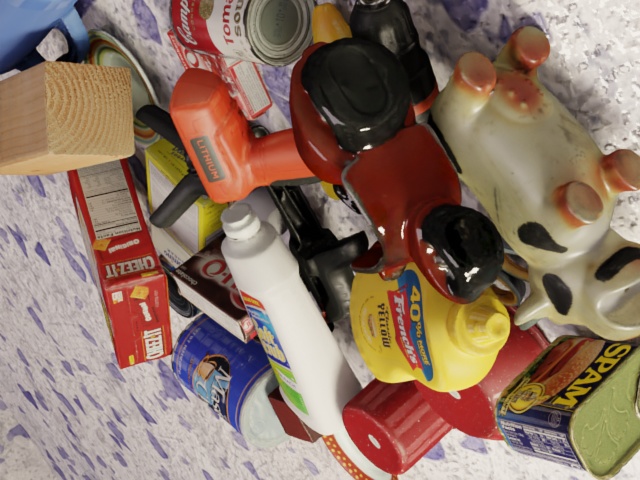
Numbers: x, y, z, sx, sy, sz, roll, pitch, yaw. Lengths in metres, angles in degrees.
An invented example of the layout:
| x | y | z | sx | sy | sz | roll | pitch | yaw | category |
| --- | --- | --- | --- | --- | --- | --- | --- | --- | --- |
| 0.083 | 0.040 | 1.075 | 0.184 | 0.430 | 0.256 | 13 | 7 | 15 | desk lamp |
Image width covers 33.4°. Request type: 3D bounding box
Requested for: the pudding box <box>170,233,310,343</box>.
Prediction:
| x | y | z | sx | sy | sz | roll | pitch | yaw | category |
| --- | --- | --- | --- | --- | --- | --- | --- | --- | --- |
| -0.080 | 0.042 | 1.070 | 0.114 | 0.090 | 0.039 | 29 | 146 | 39 | pudding box |

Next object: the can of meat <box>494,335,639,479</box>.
| x | y | z | sx | sy | sz | roll | pitch | yaw | category |
| --- | --- | --- | --- | --- | --- | --- | --- | --- | --- |
| 0.181 | 0.110 | 0.732 | 0.084 | 0.102 | 0.057 | 1 | 125 | 60 | can of meat |

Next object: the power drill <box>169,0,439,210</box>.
| x | y | z | sx | sy | sz | roll | pitch | yaw | category |
| --- | --- | --- | --- | --- | --- | --- | --- | --- | --- |
| -0.007 | -0.088 | 0.747 | 0.188 | 0.057 | 0.184 | 0 | 135 | 21 | power drill |

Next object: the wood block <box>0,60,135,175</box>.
| x | y | z | sx | sy | sz | roll | pitch | yaw | category |
| --- | --- | --- | --- | --- | --- | --- | --- | --- | --- |
| -0.279 | -0.119 | 1.094 | 0.207 | 0.090 | 0.090 | -4 | 88 | 53 | wood block |

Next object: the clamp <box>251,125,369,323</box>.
| x | y | z | sx | sy | sz | roll | pitch | yaw | category |
| --- | --- | --- | --- | --- | --- | --- | --- | --- | --- |
| -0.006 | 0.001 | 0.942 | 0.165 | 0.036 | 0.210 | 51 | 166 | 28 | clamp |

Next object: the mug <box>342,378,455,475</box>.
| x | y | z | sx | sy | sz | roll | pitch | yaw | category |
| --- | --- | --- | --- | --- | --- | --- | --- | --- | --- |
| 0.075 | 0.168 | 0.988 | 0.093 | 0.081 | 0.117 | 38 | 150 | 26 | mug |

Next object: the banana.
| x | y | z | sx | sy | sz | roll | pitch | yaw | category |
| --- | --- | --- | --- | --- | --- | --- | --- | --- | --- |
| 0.015 | -0.090 | 0.822 | 0.070 | 0.037 | 0.198 | 38 | 150 | 23 | banana |

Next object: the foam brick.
| x | y | z | sx | sy | sz | roll | pitch | yaw | category |
| --- | --- | --- | --- | --- | --- | --- | --- | --- | --- |
| -0.005 | 0.165 | 1.114 | 0.051 | 0.078 | 0.053 | 8 | 129 | 56 | foam brick |

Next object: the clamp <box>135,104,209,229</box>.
| x | y | z | sx | sy | sz | roll | pitch | yaw | category |
| --- | --- | --- | --- | --- | --- | --- | --- | --- | --- |
| -0.110 | -0.065 | 1.001 | 0.172 | 0.039 | 0.120 | 9 | 110 | 41 | clamp |

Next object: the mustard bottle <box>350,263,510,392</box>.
| x | y | z | sx | sy | sz | roll | pitch | yaw | category |
| --- | --- | --- | --- | --- | --- | --- | --- | --- | --- |
| 0.081 | 0.059 | 0.760 | 0.192 | 0.058 | 0.096 | 172 | 91 | -70 | mustard bottle |

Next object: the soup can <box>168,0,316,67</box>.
| x | y | z | sx | sy | sz | roll | pitch | yaw | category |
| --- | --- | --- | --- | --- | --- | --- | --- | --- | --- |
| -0.059 | -0.170 | 0.809 | 0.102 | 0.068 | 0.068 | 20 | 139 | 47 | soup can |

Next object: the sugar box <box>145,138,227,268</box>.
| x | y | z | sx | sy | sz | roll | pitch | yaw | category |
| --- | --- | --- | --- | --- | --- | --- | --- | --- | --- |
| -0.139 | -0.026 | 1.134 | 0.093 | 0.048 | 0.176 | 44 | 155 | 19 | sugar box |

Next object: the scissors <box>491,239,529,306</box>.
| x | y | z | sx | sy | sz | roll | pitch | yaw | category |
| --- | --- | --- | --- | --- | --- | --- | --- | --- | --- |
| 0.093 | -0.013 | 0.740 | 0.096 | 0.016 | 0.201 | -7 | 141 | 47 | scissors |

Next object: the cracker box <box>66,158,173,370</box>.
| x | y | z | sx | sy | sz | roll | pitch | yaw | category |
| --- | --- | --- | --- | --- | --- | --- | --- | --- | --- |
| -0.225 | 0.010 | 1.199 | 0.164 | 0.072 | 0.214 | 94 | 156 | -53 | cracker box |

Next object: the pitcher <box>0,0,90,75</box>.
| x | y | z | sx | sy | sz | roll | pitch | yaw | category |
| --- | --- | --- | --- | --- | --- | --- | --- | --- | --- |
| -0.295 | -0.244 | 1.040 | 0.243 | 0.149 | 0.145 | -11 | 81 | 57 | pitcher |

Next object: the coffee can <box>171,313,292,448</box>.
| x | y | z | sx | sy | sz | roll | pitch | yaw | category |
| --- | --- | --- | --- | --- | --- | --- | --- | --- | --- |
| -0.085 | 0.152 | 1.187 | 0.140 | 0.102 | 0.103 | 31 | 146 | 43 | coffee can |

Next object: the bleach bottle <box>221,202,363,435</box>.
| x | y | z | sx | sy | sz | roll | pitch | yaw | category |
| --- | --- | --- | --- | --- | --- | --- | --- | --- | --- |
| -0.034 | 0.066 | 0.981 | 0.103 | 0.068 | 0.250 | 39 | 158 | 51 | bleach bottle |

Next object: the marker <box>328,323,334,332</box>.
| x | y | z | sx | sy | sz | roll | pitch | yaw | category |
| --- | --- | --- | --- | --- | --- | --- | --- | --- | --- |
| -0.017 | 0.096 | 1.114 | 0.020 | 0.020 | 0.121 | 56 | 153 | -7 | marker |

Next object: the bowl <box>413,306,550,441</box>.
| x | y | z | sx | sy | sz | roll | pitch | yaw | category |
| --- | --- | --- | --- | --- | --- | --- | --- | --- | --- |
| 0.124 | 0.109 | 0.869 | 0.162 | 0.055 | 0.162 | 37 | 149 | 27 | bowl |

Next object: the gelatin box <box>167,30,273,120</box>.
| x | y | z | sx | sy | sz | roll | pitch | yaw | category |
| --- | --- | --- | --- | --- | --- | --- | --- | --- | --- |
| -0.087 | -0.147 | 0.921 | 0.073 | 0.030 | 0.089 | 11 | 131 | 53 | gelatin box |

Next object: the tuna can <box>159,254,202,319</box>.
| x | y | z | sx | sy | sz | roll | pitch | yaw | category |
| --- | --- | --- | --- | --- | --- | --- | --- | --- | --- |
| -0.166 | 0.052 | 1.280 | 0.086 | 0.033 | 0.086 | 38 | 150 | 27 | tuna can |
